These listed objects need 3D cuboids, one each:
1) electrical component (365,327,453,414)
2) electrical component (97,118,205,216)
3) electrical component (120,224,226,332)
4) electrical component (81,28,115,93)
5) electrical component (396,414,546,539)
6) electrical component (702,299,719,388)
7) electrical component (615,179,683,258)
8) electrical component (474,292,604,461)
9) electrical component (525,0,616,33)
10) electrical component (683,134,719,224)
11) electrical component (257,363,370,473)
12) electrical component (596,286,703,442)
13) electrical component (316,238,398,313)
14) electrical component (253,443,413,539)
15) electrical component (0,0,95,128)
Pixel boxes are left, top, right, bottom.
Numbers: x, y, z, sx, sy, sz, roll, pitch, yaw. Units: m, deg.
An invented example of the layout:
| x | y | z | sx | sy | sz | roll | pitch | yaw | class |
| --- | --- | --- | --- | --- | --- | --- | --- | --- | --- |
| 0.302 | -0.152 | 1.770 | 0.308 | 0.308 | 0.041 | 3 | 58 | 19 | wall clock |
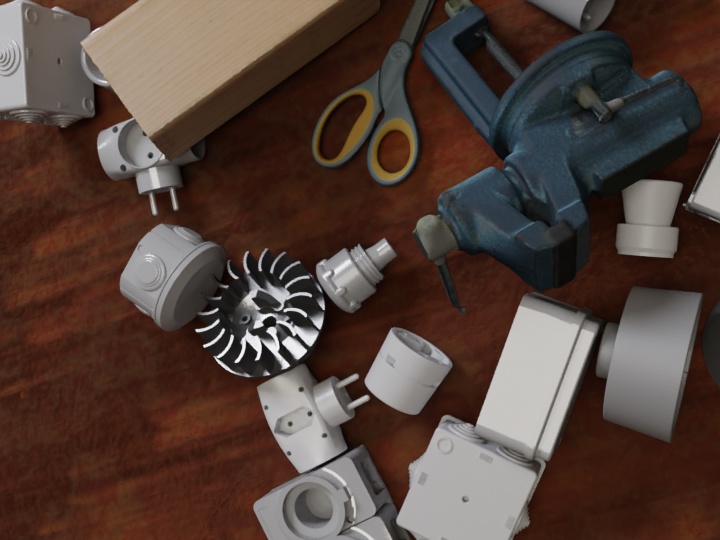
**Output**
| x | y | z | sx | sy | sz | roll | pitch | yaw | class |
| --- | --- | --- | --- | --- | --- | --- | --- | --- | --- |
| 0.036 | 0.079 | 0.834 | 0.055 | 0.055 | 0.047 | 33 | 102 | 11 | electrical component |
| -0.168 | -0.085 | 0.884 | 0.077 | 0.044 | 0.079 | -12 | 89 | 14 | electrical component |
| -0.149 | 0.005 | 0.864 | 0.051 | 0.080 | 0.080 | 33 | 98 | 16 | electrical component |
| -0.197 | -0.173 | 0.887 | 0.055 | 0.047 | 0.055 | 0 | 91 | 14 | electrical component |
| 0.084 | 0.171 | 0.827 | 0.100 | 0.048 | 0.099 | 24 | 97 | 12 | electrical component |
| 0.303 | 0.050 | 0.776 | 0.099 | 0.064 | 0.099 | -1 | 79 | 7 | electrical component |
| 0.213 | -0.038 | 0.793 | 0.045 | 0.045 | 0.055 | 5 | 93 | 13 | electrical component |
| 0.135 | 0.078 | 0.798 | 0.057 | 0.078 | 0.113 | 21 | 96 | 15 | electrical component |
| 0.147 | -0.214 | 0.804 | 0.081 | 0.043 | 0.043 | 39 | 100 | 28 | electrical component |
| 0.280 | -0.076 | 0.767 | 0.061 | 0.062 | 0.096 | 25 | 97 | 12 | electrical component |
| -0.031 | 0.110 | 0.855 | 0.079 | 0.043 | 0.077 | -28 | 85 | 12 | electrical component |
| 0.203 | 0.063 | 0.768 | 0.060 | 0.108 | 0.108 | 12 | 94 | 19 | electrical component |
| 0.000 | 0.000 | 0.846 | 0.062 | 0.048 | 0.048 | -37 | 83 | 5 | electrical component |
| -0.008 | 0.227 | 0.843 | 0.089 | 0.062 | 0.150 | -29 | 85 | 13 | electrical component |
| -0.263 | -0.167 | 0.878 | 0.048 | 0.100 | 0.099 | -3 | 91 | 26 | electrical component |
